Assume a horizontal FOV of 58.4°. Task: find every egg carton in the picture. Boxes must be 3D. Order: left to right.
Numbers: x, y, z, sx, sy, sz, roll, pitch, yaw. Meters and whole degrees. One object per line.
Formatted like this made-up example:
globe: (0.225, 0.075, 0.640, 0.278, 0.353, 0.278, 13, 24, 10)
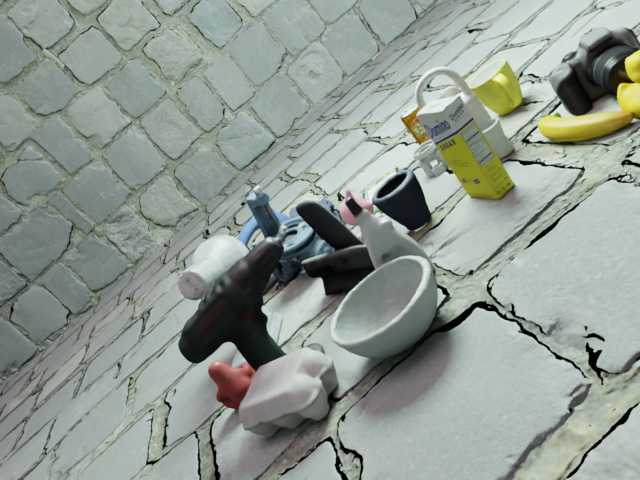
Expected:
egg carton: (-0.045, 0.217, 0.813, 0.150, 0.069, 0.107, -30, 21, 31)

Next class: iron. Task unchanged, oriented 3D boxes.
iron: (-0.145, 0.023, 1.370, 0.118, 0.142, 0.259, -20, 27, 49)

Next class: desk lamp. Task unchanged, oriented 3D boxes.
desk lamp: (-0.173, 0.109, 1.098, 0.118, 0.214, 0.203, -35, 18, 16)

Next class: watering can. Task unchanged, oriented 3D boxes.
watering can: (0.252, -0.237, 1.077, 0.101, 0.194, 0.172, -39, 18, 6)

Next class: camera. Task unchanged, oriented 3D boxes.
camera: (0.448, -0.274, 0.914, 0.143, 0.101, 0.137, -34, 19, 22)

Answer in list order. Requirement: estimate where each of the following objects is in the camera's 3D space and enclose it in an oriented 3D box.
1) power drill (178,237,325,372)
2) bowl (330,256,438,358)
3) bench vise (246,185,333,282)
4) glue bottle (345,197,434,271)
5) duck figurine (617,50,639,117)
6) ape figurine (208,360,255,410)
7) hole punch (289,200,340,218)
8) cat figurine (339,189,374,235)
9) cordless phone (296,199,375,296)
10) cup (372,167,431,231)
power drill: (-0.092, 0.133, 0.879, 0.229, 0.209, 0.075, -39, 18, 7)
bowl: (0.099, 0.103, 0.778, 0.167, 0.075, 0.167, -36, 18, 14)
bench vise: (-0.102, -0.008, 1.221, 0.207, 0.220, 0.121, -28, 22, 34)
glue bottle: (0.095, 0.001, 0.865, 0.078, 0.173, 0.037, -37, 18, 11)
duck figurine: (0.458, -0.226, 0.802, 0.077, 0.086, 0.104, -46, 18, -15)
ape figurine: (-0.146, 0.233, 0.947, 0.078, 0.092, 0.076, -42, 18, -4)
hole punch: (-0.012, -0.060, 1.375, 0.101, 0.091, 0.108, -38, 18, 8)
cat figurine: (0.080, -0.043, 1.099, 0.067, 0.118, 0.127, -39, 18, 7)
cordless phone: (0.009, 0.004, 1.019, 0.147, 0.185, 0.094, -20, 27, 48)
cup: (0.159, -0.072, 1.042, 0.091, 0.095, 0.118, -26, 23, 38)
